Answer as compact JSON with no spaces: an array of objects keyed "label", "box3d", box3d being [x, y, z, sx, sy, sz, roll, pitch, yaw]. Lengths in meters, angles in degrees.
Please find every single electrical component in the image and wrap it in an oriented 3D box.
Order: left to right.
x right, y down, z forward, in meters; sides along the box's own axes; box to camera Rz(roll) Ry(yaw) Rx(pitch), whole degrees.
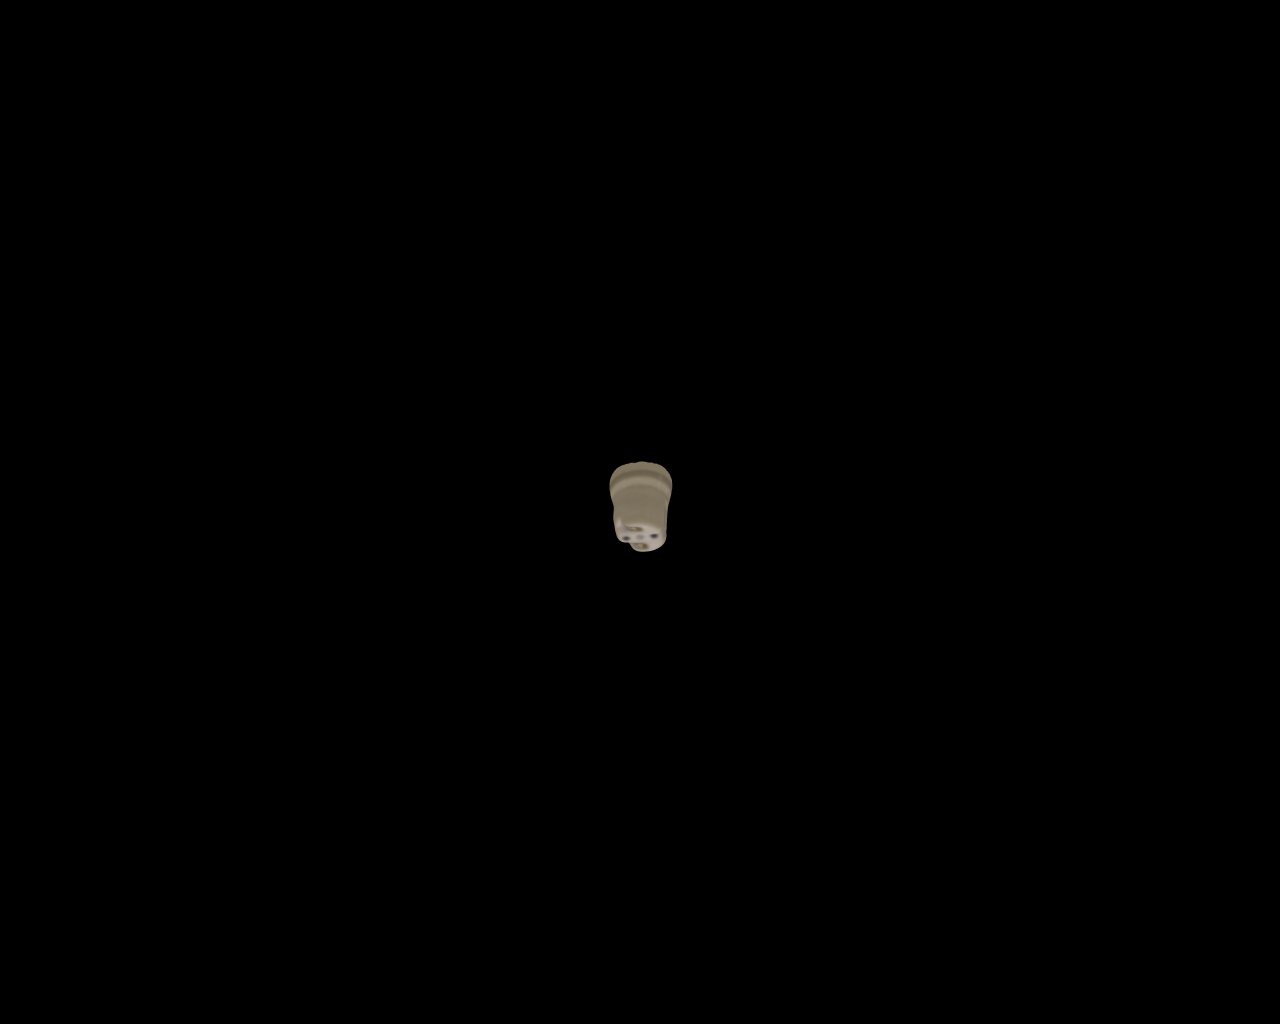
[{"label":"electrical component","box3d":[0.001,-0.003,0.650,0.040,0.046,0.040,0,-36,0]}]
